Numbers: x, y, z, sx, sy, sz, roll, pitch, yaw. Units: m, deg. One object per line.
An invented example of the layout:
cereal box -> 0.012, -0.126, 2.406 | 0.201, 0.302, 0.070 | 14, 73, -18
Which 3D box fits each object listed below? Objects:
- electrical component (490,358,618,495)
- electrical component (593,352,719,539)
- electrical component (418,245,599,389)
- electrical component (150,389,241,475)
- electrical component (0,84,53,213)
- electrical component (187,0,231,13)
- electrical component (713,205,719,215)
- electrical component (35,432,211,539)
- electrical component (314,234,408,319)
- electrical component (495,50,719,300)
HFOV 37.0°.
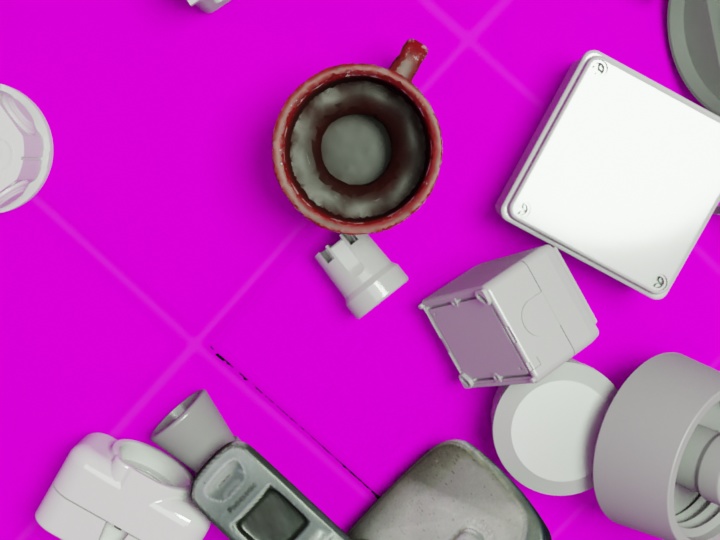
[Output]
electrical component -> 0.118, 0.091, 0.651 | 0.080, 0.051, 0.080 | 0, 96, 0
electrical component -> 0.193, 0.107, 0.619 | 0.108, 0.060, 0.108 | -13, 111, -37
electrical component -> 0.085, 0.028, 0.631 | 0.061, 0.096, 0.061 | -32, 95, -24
electrical component -> -0.091, 0.111, 0.661 | 0.044, 0.044, 0.065 | -40, 99, 4
electrical component -> -0.228, -0.072, 0.638 | 0.080, 0.051, 0.080 | 0, 96, 1
electrical component -> -0.099, -0.255, 0.613 | 0.105, 0.060, 0.186 | -32, 95, 4
electrical component -> 0.256, -0.043, 0.641 | 0.081, 0.042, 0.063 | 7, 92, -1
electrical component -> -0.139, 0.143, 0.658 | 0.095, 0.053, 0.059 | 30, 95, -2
electrical component -> 0.000, 0.000, 0.650 | 0.040, 0.040, 0.046 | -39, 88, 4
electrical component -> 0.152, -0.055, 0.633 | 0.109, 0.056, 0.108 | 28, 95, -2
